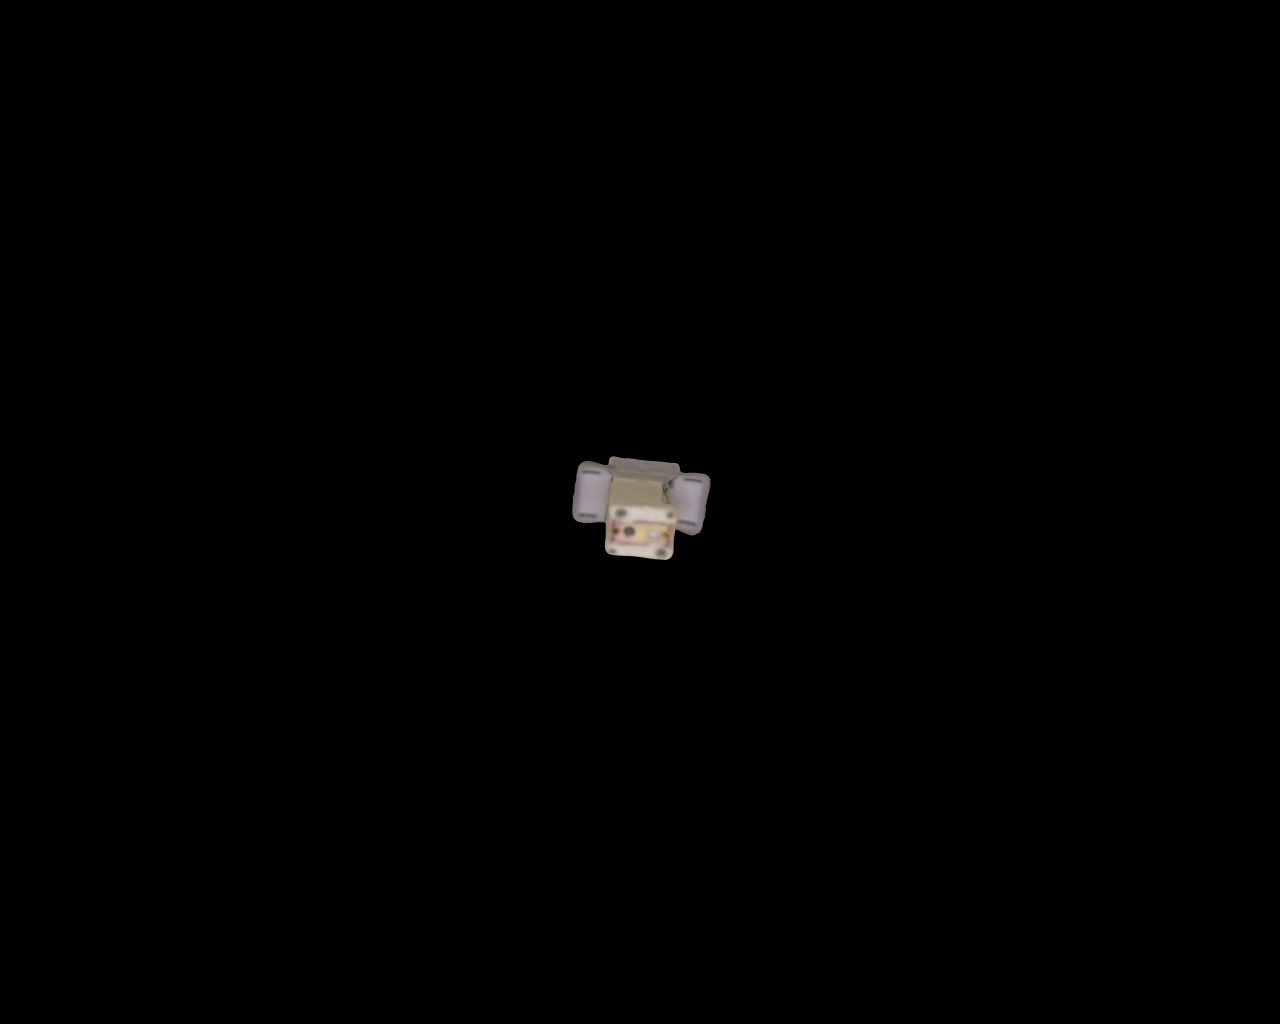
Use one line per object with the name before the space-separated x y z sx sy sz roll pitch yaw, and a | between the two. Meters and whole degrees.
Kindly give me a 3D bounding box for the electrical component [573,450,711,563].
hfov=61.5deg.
electrical component | 0.001 -0.003 0.650 0.081 0.042 0.064 5 31 -3
